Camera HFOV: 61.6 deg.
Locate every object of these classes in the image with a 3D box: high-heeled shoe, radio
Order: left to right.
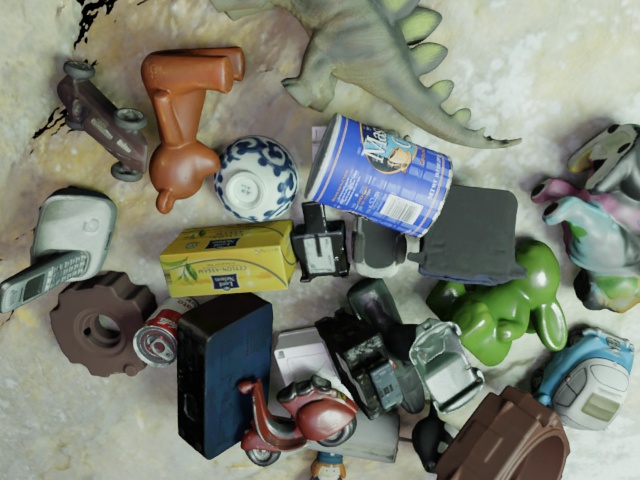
[{"bbox_3d":[-0.141,0.198,0.794,0.073,0.131,0.229,21,117,35],"label":"radio"},{"bbox_3d":[0.214,0.353,0.804,0.086,0.145,0.248,-29,103,19],"label":"high-heeled shoe"}]

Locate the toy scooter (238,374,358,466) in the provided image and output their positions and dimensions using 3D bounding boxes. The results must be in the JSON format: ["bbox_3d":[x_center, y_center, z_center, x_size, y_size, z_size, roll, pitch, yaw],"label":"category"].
[{"bbox_3d":[-0.044,0.242,0.768,0.184,0.075,0.135,-23,105,10],"label":"toy scooter"}]

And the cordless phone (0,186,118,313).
[{"bbox_3d":[-0.370,0.010,0.733,0.089,0.184,0.146,26,113,2],"label":"cordless phone"}]

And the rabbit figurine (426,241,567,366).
[{"bbox_3d":[0.257,0.086,0.711,0.159,0.121,0.170,43,97,-13],"label":"rabbit figurine"}]

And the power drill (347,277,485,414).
[{"bbox_3d":[0.128,0.160,0.721,0.086,0.207,0.232,-28,98,-10],"label":"power drill"}]

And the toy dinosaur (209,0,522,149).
[{"bbox_3d":[0.035,-0.240,0.618,0.198,0.105,0.471,-41,105,17],"label":"toy dinosaur"}]

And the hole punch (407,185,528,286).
[{"bbox_3d":[0.181,-0.001,0.678,0.142,0.092,0.115,8,78,3],"label":"hole punch"}]

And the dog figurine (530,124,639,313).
[{"bbox_3d":[0.376,-0.008,0.660,0.219,0.108,0.191,43,109,-14],"label":"dog figurine"}]

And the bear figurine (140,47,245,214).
[{"bbox_3d":[-0.159,-0.136,0.679,0.132,0.120,0.195,0,113,5],"label":"bear figurine"}]

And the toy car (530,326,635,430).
[{"bbox_3d":[0.374,0.208,0.746,0.109,0.103,0.161,24,115,-3],"label":"toy car"}]

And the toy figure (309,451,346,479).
[{"bbox_3d":[0.014,0.397,0.902,0.064,0.058,0.154,-7,115,-30],"label":"toy figure"}]

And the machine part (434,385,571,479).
[{"bbox_3d":[0.256,0.323,0.747,0.201,0.087,0.201,-47,132,-15],"label":"machine part"}]

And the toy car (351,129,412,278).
[{"bbox_3d":[0.081,-0.045,0.713,0.074,0.056,0.201,2,109,0],"label":"toy car"}]

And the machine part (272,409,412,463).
[{"bbox_3d":[0.038,0.298,0.846,0.243,0.079,0.079,7,113,5],"label":"machine part"}]

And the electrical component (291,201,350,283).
[{"bbox_3d":[-0.002,-0.002,0.746,0.075,0.048,0.119,-9,110,11],"label":"electrical component"}]

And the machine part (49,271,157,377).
[{"bbox_3d":[-0.335,0.135,0.847,0.179,0.056,0.179,3,111,8],"label":"machine part"}]

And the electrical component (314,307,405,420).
[{"bbox_3d":[0.056,0.164,0.706,0.058,0.134,0.114,-29,113,-14],"label":"electrical component"}]

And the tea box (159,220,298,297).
[{"bbox_3d":[-0.122,0.025,0.749,0.170,0.098,0.068,-5,112,8],"label":"tea box"}]

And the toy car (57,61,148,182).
[{"bbox_3d":[-0.277,-0.149,0.677,0.202,0.053,0.089,43,129,30],"label":"toy car"}]
